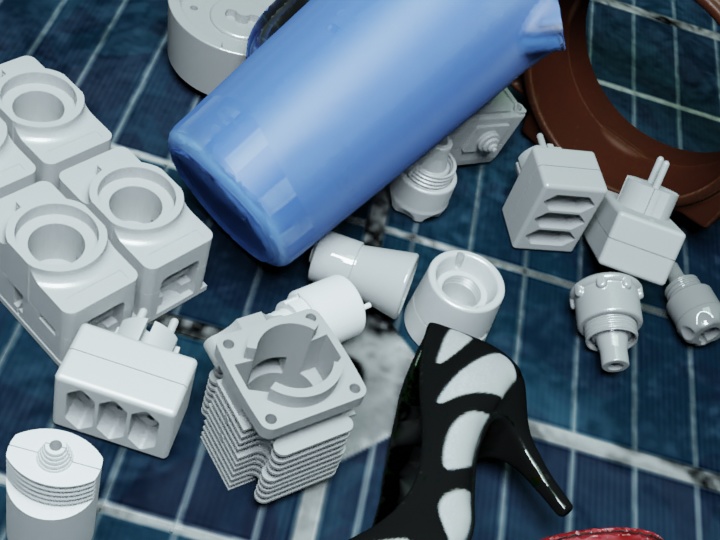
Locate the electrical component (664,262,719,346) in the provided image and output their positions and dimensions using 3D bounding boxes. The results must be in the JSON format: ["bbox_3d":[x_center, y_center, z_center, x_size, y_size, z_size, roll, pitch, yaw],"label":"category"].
[{"bbox_3d":[0.228,0.021,0.744,0.035,0.035,0.061,-3,49,-20],"label":"electrical component"}]

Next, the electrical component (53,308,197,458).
[{"bbox_3d":[-0.123,0.052,0.594,0.066,0.047,0.076,18,47,-2],"label":"electrical component"}]

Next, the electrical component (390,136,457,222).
[{"bbox_3d":[0.047,-0.067,0.741,0.043,0.062,0.043,9,48,-10],"label":"electrical component"}]

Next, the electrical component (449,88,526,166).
[{"bbox_3d":[0.070,-0.116,0.790,0.062,0.061,0.096,-10,58,-36],"label":"electrical component"}]

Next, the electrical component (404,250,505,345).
[{"bbox_3d":[0.061,0.021,0.681,0.055,0.047,0.055,9,48,-10],"label":"electrical component"}]

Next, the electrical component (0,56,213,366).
[{"bbox_3d":[-0.189,-0.044,0.647,0.186,0.060,0.105,43,51,19],"label":"electrical component"}]

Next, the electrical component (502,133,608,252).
[{"bbox_3d":[0.133,-0.063,0.763,0.047,0.065,0.076,3,50,-15],"label":"electrical component"}]

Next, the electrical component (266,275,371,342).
[{"bbox_3d":[-0.033,0.031,0.646,0.078,0.040,0.040,-22,60,-31],"label":"electrical component"}]

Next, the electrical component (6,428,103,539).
[{"bbox_3d":[-0.148,0.105,0.518,0.043,0.081,0.043,9,48,-10],"label":"electrical component"}]

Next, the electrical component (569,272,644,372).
[{"bbox_3d":[0.164,0.036,0.705,0.048,0.048,0.062,8,57,-12],"label":"electrical component"}]

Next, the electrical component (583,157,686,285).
[{"bbox_3d":[0.194,-0.041,0.737,0.047,0.075,0.083,20,15,-1],"label":"electrical component"}]

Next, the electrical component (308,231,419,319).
[{"bbox_3d":[0.000,0.000,0.684,0.065,0.044,0.044,20,47,6],"label":"electrical component"}]

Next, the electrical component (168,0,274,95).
[{"bbox_3d":[-0.089,-0.168,0.785,0.108,0.060,0.108,9,49,-11],"label":"electrical component"}]
